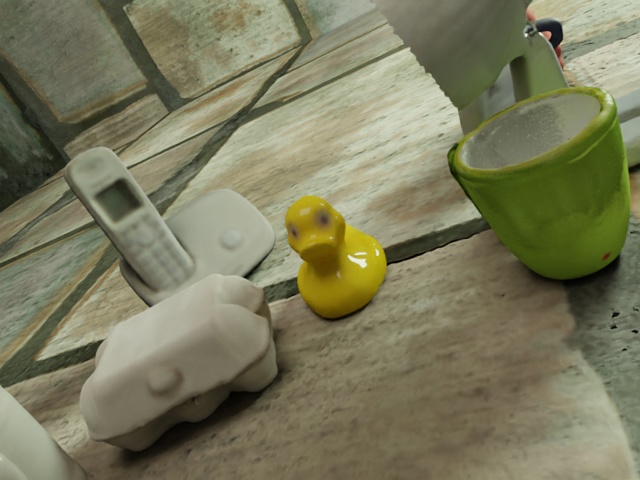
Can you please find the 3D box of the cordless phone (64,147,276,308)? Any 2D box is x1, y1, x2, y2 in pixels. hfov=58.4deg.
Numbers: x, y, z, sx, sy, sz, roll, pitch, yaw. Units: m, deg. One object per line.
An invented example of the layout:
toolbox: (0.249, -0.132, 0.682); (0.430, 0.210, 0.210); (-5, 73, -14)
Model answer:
cordless phone: (-0.144, -0.025, 0.563); (0.148, 0.185, 0.093); (-42, 26, -26)

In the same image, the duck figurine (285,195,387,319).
duck figurine: (0.004, 0.002, 0.463); (0.077, 0.086, 0.104); (-24, 24, 14)

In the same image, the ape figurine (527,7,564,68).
ape figurine: (0.229, -0.213, 0.637); (0.076, 0.092, 0.077); (-41, 25, -25)

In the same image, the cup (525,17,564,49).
cup: (0.191, -0.164, 0.575); (0.117, 0.095, 0.092); (-13, 28, 34)

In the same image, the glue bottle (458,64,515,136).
glue bottle: (0.145, -0.153, 0.506); (0.078, 0.173, 0.037); (-34, 24, -11)

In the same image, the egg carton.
egg carton: (-0.103, 0.089, 0.428); (0.150, 0.069, 0.107); (-28, 23, 3)

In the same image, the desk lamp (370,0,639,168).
desk lamp: (0.159, -0.148, 0.427); (0.203, 0.214, 0.118); (-24, 24, 13)

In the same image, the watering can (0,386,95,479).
watering can: (-0.236, 0.128, 0.343); (0.172, 0.194, 0.101); (-22, 24, 18)
